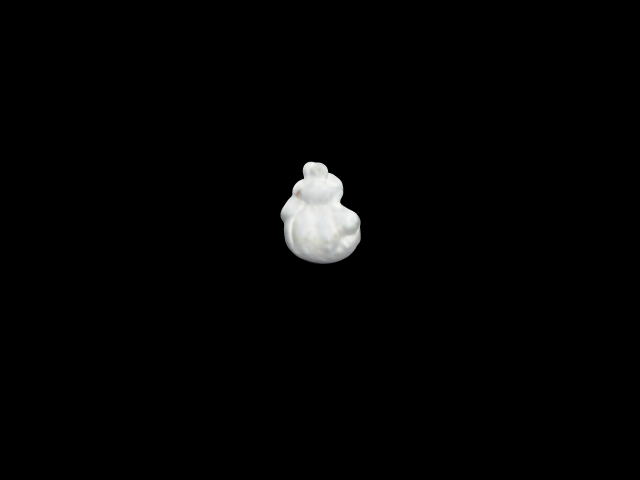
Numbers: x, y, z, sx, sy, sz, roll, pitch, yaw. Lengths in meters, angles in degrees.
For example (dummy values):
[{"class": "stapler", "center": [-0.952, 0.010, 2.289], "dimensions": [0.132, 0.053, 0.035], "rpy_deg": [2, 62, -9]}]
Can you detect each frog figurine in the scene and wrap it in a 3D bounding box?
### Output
[{"class": "frog figurine", "center": [0.003, -0.043, 0.850], "dimensions": [0.138, 0.155, 0.125], "rpy_deg": [23, 47, 23]}]
